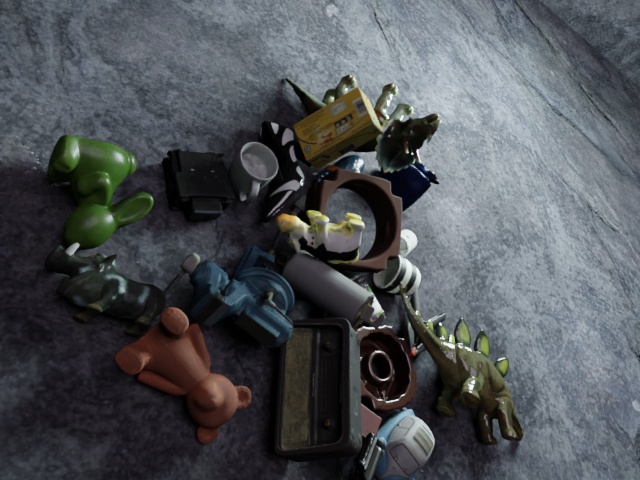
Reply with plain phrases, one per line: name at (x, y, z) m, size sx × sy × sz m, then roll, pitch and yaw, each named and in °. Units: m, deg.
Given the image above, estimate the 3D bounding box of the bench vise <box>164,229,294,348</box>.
bench vise at (-0.134, 0.076, 0.945) m, size 0.223 × 0.128 × 0.241 m, roll 29°, pitch 30°, yaw -7°

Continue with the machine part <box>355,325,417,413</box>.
machine part at (0.109, 0.252, 1.052) m, size 0.179 × 0.056 × 0.179 m, roll 17°, pitch 57°, yaw -28°

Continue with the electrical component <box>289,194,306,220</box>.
electrical component at (-0.028, -0.063, 1.156) m, size 0.063 × 0.021 × 0.094 m, roll 45°, pitch 47°, yaw -7°

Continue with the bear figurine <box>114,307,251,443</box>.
bear figurine at (-0.198, 0.210, 0.814) m, size 0.120 × 0.132 × 0.196 m, roll -40°, pitch 87°, yaw -15°

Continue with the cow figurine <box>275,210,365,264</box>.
cow figurine at (-0.003, -0.004, 1.009) m, size 0.167 × 0.098 × 0.068 m, roll 3°, pitch 19°, yaw -11°

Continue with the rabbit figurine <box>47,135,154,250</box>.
rabbit figurine at (-0.366, -0.065, 0.878) m, size 0.159 × 0.121 × 0.170 m, roll 9°, pitch 78°, yaw -40°

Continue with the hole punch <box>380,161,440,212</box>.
hole punch at (0.201, -0.142, 1.307) m, size 0.142 × 0.116 × 0.092 m, roll 39°, pitch 57°, yaw -10°

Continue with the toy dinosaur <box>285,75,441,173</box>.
toy dinosaur at (0.083, -0.267, 1.246) m, size 0.405 × 0.131 × 0.192 m, roll 12°, pitch 70°, yaw 20°

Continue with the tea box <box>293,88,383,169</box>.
tea box at (0.038, -0.240, 1.166) m, size 0.068 × 0.170 × 0.098 m, roll 21°, pitch 47°, yaw -62°

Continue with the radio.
radio at (0.000, 0.251, 0.917) m, size 0.073 × 0.131 × 0.229 m, roll 56°, pitch 30°, yaw -55°

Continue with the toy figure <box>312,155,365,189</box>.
toy figure at (0.044, -0.150, 1.231) m, size 0.154 × 0.064 × 0.057 m, roll -35°, pitch 115°, yaw -40°

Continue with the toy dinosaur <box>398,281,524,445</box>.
toy dinosaur at (0.308, 0.279, 1.142) m, size 0.471 × 0.105 × 0.198 m, roll 45°, pitch 40°, yaw -22°

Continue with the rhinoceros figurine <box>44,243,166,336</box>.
rhinoceros figurine at (-0.329, 0.073, 0.829) m, size 0.190 × 0.073 × 0.112 m, roll 29°, pitch 53°, yaw -20°

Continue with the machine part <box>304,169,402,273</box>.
machine part at (0.068, -0.036, 1.132) m, size 0.201 × 0.087 × 0.201 m, roll 10°, pitch 80°, yaw -25°

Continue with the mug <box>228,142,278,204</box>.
mug at (-0.140, -0.119, 1.051) m, size 0.081 × 0.107 × 0.109 m, roll 7°, pitch 66°, yaw -31°

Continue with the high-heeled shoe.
high-heeled shoe at (-0.103, -0.151, 1.115) m, size 0.145 × 0.086 × 0.249 m, roll 39°, pitch 43°, yaw -10°

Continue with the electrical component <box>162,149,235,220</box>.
electrical component at (-0.227, -0.101, 1.012) m, size 0.115 × 0.058 × 0.134 m, roll -4°, pitch 67°, yaw -35°

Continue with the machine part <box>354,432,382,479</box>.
machine part at (0.081, 0.396, 0.907) m, size 0.039 × 0.138 × 0.084 m, roll 4°, pitch 30°, yaw 14°

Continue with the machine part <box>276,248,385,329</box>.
machine part at (0.013, 0.092, 1.015) m, size 0.243 × 0.079 × 0.079 m, roll 33°, pitch 44°, yaw 20°

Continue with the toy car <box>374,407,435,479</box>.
toy car at (0.158, 0.380, 0.983) m, size 0.161 × 0.103 × 0.109 m, roll -35°, pitch 88°, yaw -40°
